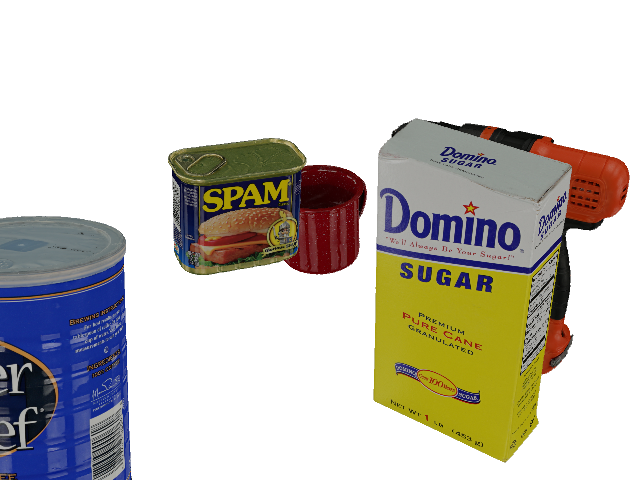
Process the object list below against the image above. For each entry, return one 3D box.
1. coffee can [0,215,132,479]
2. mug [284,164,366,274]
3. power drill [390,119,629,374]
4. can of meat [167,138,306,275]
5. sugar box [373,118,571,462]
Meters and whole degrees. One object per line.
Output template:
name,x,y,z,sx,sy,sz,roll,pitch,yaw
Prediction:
coffee can,-0.150,0.067,0.551,0.103,0.140,0.103,1,16,0
mug,0.006,-0.025,1.090,0.093,0.081,0.117,22,40,34
power drill,0.136,0.002,0.835,0.185,0.188,0.057,16,32,25
can of meat,-0.064,-0.026,0.823,0.102,0.084,0.057,-9,32,-21
sugar box,0.077,0.030,0.578,0.093,0.176,0.048,21,43,29
